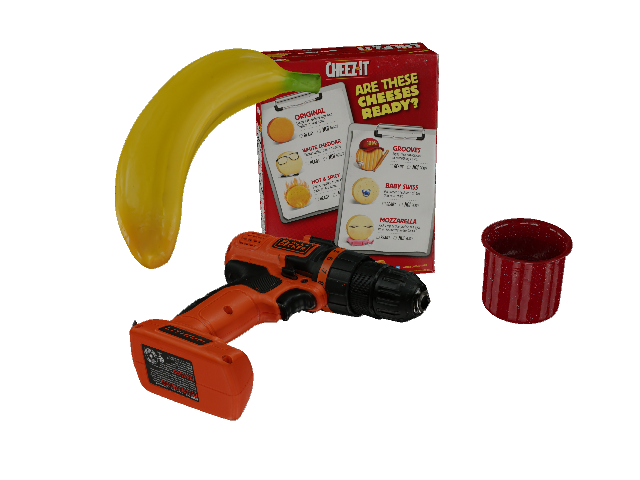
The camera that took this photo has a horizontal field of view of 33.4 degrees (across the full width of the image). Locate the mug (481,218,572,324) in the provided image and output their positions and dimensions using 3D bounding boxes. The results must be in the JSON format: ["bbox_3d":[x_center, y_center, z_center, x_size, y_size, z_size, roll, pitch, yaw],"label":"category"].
[{"bbox_3d":[0.210,0.028,1.128,0.093,0.081,0.117,-5,31,-7],"label":"mug"}]

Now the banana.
[{"bbox_3d":[-0.068,-0.060,0.590,0.070,0.037,0.197,19,44,17],"label":"banana"}]

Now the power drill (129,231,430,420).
[{"bbox_3d":[-0.035,0.059,0.803,0.185,0.057,0.187,11,31,34],"label":"power drill"}]

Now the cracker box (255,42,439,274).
[{"bbox_3d":[0.023,-0.071,1.000,0.164,0.214,0.072,-5,21,-8],"label":"cracker box"}]
